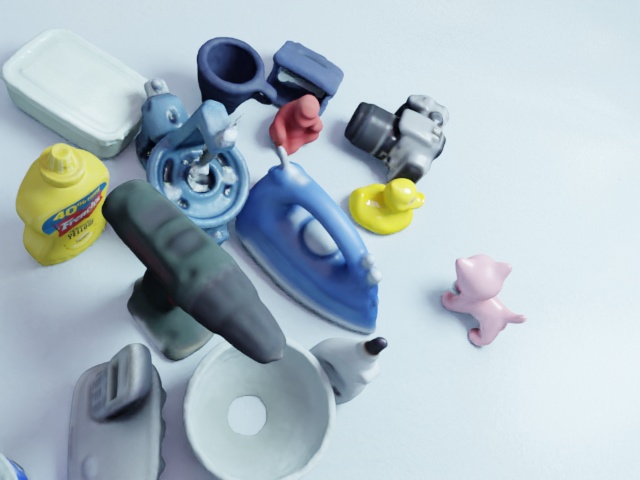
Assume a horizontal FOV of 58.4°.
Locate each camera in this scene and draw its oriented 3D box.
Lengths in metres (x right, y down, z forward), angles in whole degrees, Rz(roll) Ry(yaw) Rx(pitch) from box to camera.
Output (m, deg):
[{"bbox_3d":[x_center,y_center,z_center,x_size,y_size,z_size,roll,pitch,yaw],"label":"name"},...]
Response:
[{"bbox_3d":[0.116,-0.168,0.864,0.137,0.100,0.143,27,60,-8],"label":"camera"}]

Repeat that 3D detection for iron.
[{"bbox_3d":[0.007,0.003,0.716,0.258,0.141,0.119,47,59,4],"label":"iron"}]

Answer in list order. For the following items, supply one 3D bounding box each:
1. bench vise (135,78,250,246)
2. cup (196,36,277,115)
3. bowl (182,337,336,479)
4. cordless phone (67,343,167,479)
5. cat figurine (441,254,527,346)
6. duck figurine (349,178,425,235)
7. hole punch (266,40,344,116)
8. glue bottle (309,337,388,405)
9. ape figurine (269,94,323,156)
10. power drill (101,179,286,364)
[{"bbox_3d":[-0.159,-0.107,0.654,0.207,0.219,0.122,47,59,4],"label":"bench vise"},{"bbox_3d":[-0.118,-0.209,0.791,0.118,0.094,0.092,32,59,-5],"label":"cup"},{"bbox_3d":[-0.071,0.191,0.637,0.168,0.074,0.167,9,64,-18],"label":"bowl"},{"bbox_3d":[-0.186,0.176,0.533,0.094,0.184,0.147,0,67,-22],"label":"cordless phone"},{"bbox_3d":[0.229,0.073,0.788,0.067,0.117,0.128,-38,84,-31],"label":"cat figurine"},{"bbox_3d":[0.099,-0.057,0.814,0.105,0.086,0.077,10,63,-17],"label":"duck figurine"},{"bbox_3d":[-0.021,-0.250,0.851,0.109,0.091,0.101,28,59,-8],"label":"hole punch"},{"bbox_3d":[0.035,0.138,0.647,0.037,0.173,0.078,-34,82,-31],"label":"glue bottle"},{"bbox_3d":[-0.029,-0.170,0.811,0.078,0.092,0.076,5,65,-20],"label":"ape figurine"},{"bbox_3d":[-0.138,0.054,0.595,0.076,0.208,0.229,-39,85,-31],"label":"power drill"}]
